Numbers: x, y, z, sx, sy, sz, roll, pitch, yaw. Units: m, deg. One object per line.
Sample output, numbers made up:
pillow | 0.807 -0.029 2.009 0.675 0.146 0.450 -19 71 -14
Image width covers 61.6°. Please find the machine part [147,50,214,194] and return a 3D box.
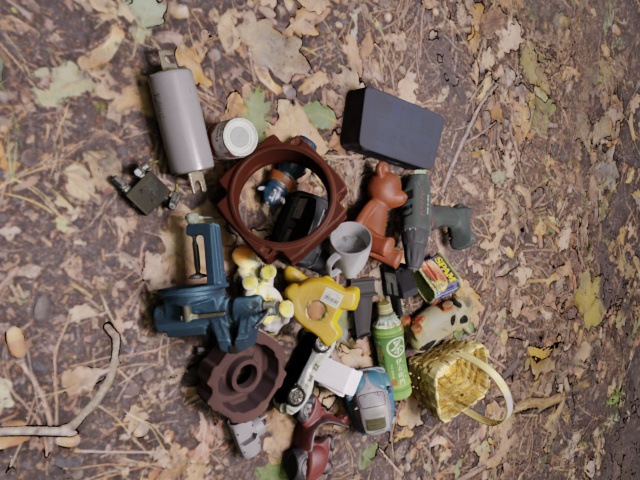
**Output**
machine part | -0.235 -0.197 0.909 0.079 0.079 0.243 -18 103 -31

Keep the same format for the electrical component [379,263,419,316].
electrical component | 0.181 0.108 1.211 0.048 0.075 0.119 -19 100 -30

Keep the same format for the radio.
radio | 0.159 -0.236 1.172 0.229 0.073 0.131 11 89 -32

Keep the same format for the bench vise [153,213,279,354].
bench vise | -0.182 0.070 0.909 0.129 0.224 0.240 -3 86 -67

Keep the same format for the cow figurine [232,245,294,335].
cow figurine | -0.113 0.092 1.003 0.068 0.098 0.167 -21 67 -20

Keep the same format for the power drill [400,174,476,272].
power drill | 0.262 -0.027 1.230 0.207 0.086 0.232 9 70 -32

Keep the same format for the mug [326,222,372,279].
mug | 0.053 0.035 1.064 0.109 0.081 0.107 -49 155 -29

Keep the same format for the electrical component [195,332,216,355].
electrical component | -0.187 0.193 1.008 0.094 0.021 0.063 10 88 -33

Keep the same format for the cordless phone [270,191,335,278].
cordless phone | -0.002 -0.004 1.092 0.184 0.089 0.146 31 77 -43

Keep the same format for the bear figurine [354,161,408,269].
bear figurine | 0.141 -0.057 1.146 0.196 0.132 0.120 -60 152 -10

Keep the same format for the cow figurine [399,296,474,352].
cow figurine | 0.290 0.198 1.281 0.195 0.086 0.127 -30 122 -21

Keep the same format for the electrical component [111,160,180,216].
electrical component | -0.287 -0.086 0.905 0.078 0.045 0.102 -46 116 -23

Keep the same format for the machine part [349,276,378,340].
machine part | 0.092 0.149 1.179 0.084 0.039 0.138 0 93 -39

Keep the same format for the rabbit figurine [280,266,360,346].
rabbit figurine | -0.009 0.122 1.054 0.162 0.173 0.121 18 95 8

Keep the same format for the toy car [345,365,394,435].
toy car | 0.109 0.360 1.152 0.109 0.103 0.161 -9 105 0

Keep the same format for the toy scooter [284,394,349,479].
toy scooter | 0.000 0.413 1.120 0.135 0.075 0.183 9 84 -34

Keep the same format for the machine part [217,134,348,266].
machine part | -0.066 -0.071 0.961 0.201 0.087 0.201 -42 84 -7

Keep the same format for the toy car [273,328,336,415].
toy car | -0.031 0.255 1.083 0.056 0.074 0.201 35 75 -30

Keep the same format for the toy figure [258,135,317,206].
toy figure | -0.062 -0.130 1.042 0.154 0.064 0.057 -57 157 -11

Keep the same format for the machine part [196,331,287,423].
machine part | -0.145 0.247 0.999 0.179 0.056 0.179 -14 111 -39
